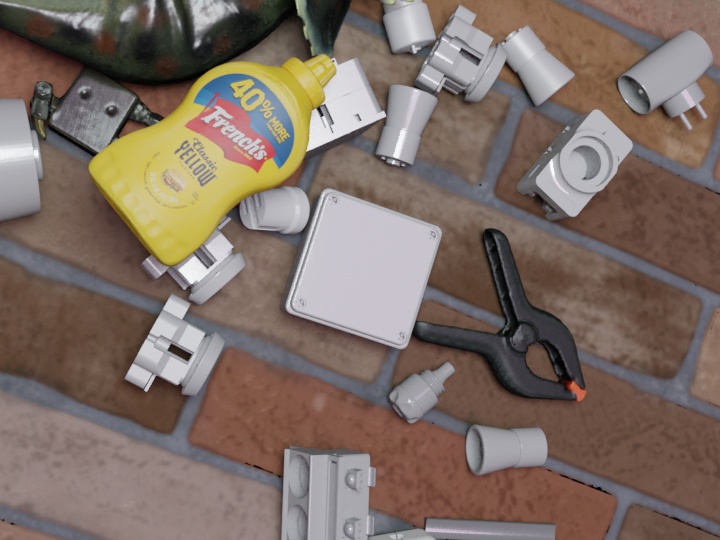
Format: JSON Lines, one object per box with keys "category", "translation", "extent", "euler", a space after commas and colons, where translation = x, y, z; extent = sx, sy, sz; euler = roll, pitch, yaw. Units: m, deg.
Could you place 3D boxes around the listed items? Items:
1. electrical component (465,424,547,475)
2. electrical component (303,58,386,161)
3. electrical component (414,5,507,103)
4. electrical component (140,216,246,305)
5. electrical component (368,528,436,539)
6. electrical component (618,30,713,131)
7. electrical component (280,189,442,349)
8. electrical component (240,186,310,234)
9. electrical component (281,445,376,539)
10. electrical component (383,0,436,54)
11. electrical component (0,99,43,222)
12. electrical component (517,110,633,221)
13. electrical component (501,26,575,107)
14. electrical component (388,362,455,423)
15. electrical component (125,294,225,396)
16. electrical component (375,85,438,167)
{"category": "electrical component", "translation": [0.131, 0.156, 0.944], "extent": [0.065, 0.044, 0.044], "euler": [0, 88, -17]}
{"category": "electrical component", "translation": [-0.085, -0.107, 0.872], "extent": [0.186, 0.105, 0.060], "euler": [-25, 93, -12]}
{"category": "electrical component", "translation": [0.091, -0.182, 0.939], "extent": [0.057, 0.058, 0.078], "euler": [29, 82, -7]}
{"category": "electrical component", "translation": [-0.131, -0.009, 0.883], "extent": [0.078, 0.058, 0.057], "euler": [-43, 96, -17]}
{"category": "electrical component", "translation": [0.043, 0.271, 0.911], "extent": [0.059, 0.054, 0.095], "euler": [-6, 91, -13]}
{"category": "electrical component", "translation": [0.290, -0.167, 0.989], "extent": [0.077, 0.043, 0.079], "euler": [-36, 96, -11]}
{"category": "electrical component", "translation": [0.000, 0.000, 0.912], "extent": [0.109, 0.056, 0.108], "euler": [19, 84, -11]}
{"category": "electrical component", "translation": [-0.072, -0.050, 0.898], "extent": [0.046, 0.040, 0.040], "euler": [0, 88, -44]}
{"category": "electrical component", "translation": [-0.027, 0.211, 0.893], "extent": [0.063, 0.079, 0.121], "euler": [4, 87, -33]}
{"category": "electrical component", "translation": [0.039, -0.225, 0.937], "extent": [0.040, 0.040, 0.078], "euler": [-16, 91, -13]}
{"category": "electrical component", "translation": [-0.282, -0.085, 0.835], "extent": [0.064, 0.099, 0.099], "euler": [-9, 90, -19]}
{"category": "electrical component", "translation": [0.193, -0.093, 0.958], "extent": [0.050, 0.056, 0.089], "euler": [42, 80, -8]}
{"category": "electrical component", "translation": [0.155, -0.185, 0.962], "extent": [0.044, 0.044, 0.065], "euler": [-40, 92, -11]}
{"category": "electrical component", "translation": [0.056, 0.103, 0.932], "extent": [0.061, 0.035, 0.035], "euler": [-38, 96, -14]}
{"category": "electrical component", "translation": [-0.147, 0.067, 0.877], "extent": [0.057, 0.058, 0.078], "euler": [29, 82, -7]}
{"category": "electrical component", "translation": [0.038, -0.123, 0.933], "extent": [0.044, 0.044, 0.065], "euler": [17, 89, -11]}
